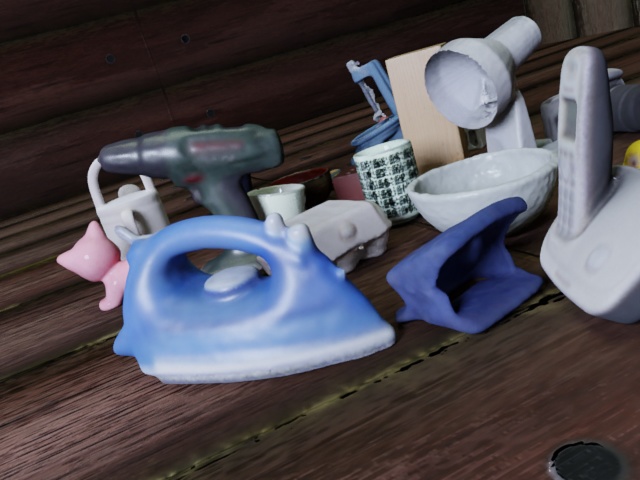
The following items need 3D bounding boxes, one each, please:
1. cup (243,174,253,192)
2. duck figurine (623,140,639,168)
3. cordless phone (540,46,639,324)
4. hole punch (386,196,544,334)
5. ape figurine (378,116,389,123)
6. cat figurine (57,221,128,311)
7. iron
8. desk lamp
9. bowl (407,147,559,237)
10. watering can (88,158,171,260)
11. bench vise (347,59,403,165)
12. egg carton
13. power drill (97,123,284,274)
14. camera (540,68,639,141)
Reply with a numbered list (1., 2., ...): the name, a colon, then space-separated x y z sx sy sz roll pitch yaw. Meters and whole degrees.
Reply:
1. cup: -0.169 -0.069 1.030 0.117 0.095 0.092 -10 18 22
2. duck figurine: 0.305 -0.053 0.526 0.077 0.086 0.105 -7 19 31
3. cordless phone: 0.209 -0.046 0.420 0.094 0.185 0.147 -15 16 5
4. hole punch: 0.114 0.016 0.479 0.109 0.091 0.100 -27 19 -32
5. ape figurine: 0.147 -0.216 1.208 0.076 0.092 0.078 -5 20 36
6. cat figurine: -0.279 0.029 0.776 0.127 0.118 0.067 -13 17 12
7. iron: -0.070 0.036 0.503 0.257 0.141 0.119 -9 18 25
8. desk lamp: 0.264 -0.200 0.822 0.204 0.214 0.117 -26 19 -29
9. bowl: 0.185 -0.044 0.635 0.167 0.075 0.167 -15 16 5
10. watering can: -0.306 -0.048 0.920 0.101 0.194 0.172 -27 19 -32
11. bench vise: 0.139 -0.232 1.039 0.207 0.220 0.121 -16 16 2
12. egg carton: 0.006 0.002 0.669 0.151 0.069 0.107 -27 19 -30
13. power drill: -0.147 -0.053 0.753 0.229 0.209 0.075 -18 16 -4
14. camera: 0.435 -0.207 0.878 0.143 0.101 0.136 -20 17 -10
